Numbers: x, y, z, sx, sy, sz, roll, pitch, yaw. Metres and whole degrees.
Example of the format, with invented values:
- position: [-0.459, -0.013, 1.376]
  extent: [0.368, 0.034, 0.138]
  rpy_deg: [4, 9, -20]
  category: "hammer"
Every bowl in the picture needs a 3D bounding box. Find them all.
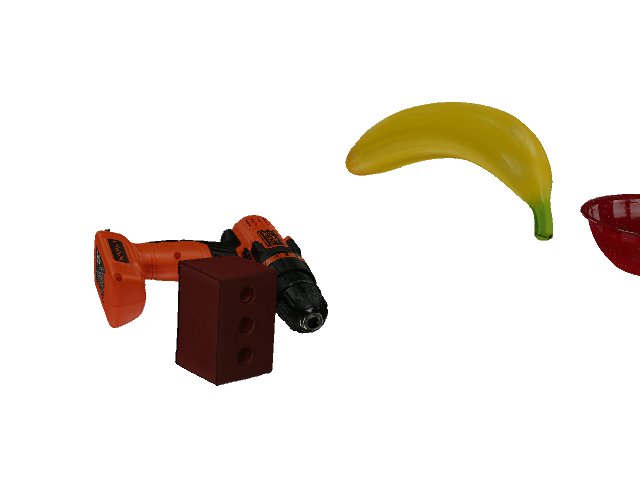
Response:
- position: [0.337, -0.001, 1.052]
  extent: [0.162, 0.055, 0.162]
  rpy_deg: [0, 17, 0]
  category: "bowl"

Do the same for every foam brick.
- position: [-0.067, 0.054, 0.755]
  extent: [0.052, 0.078, 0.051]
  rpy_deg: [-8, 17, -40]
  category: "foam brick"

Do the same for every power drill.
- position: [-0.101, 0.035, 0.955]
  extent: [0.187, 0.057, 0.185]
  rpy_deg: [-2, 24, -22]
  category: "power drill"

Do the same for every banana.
- position: [0.084, -0.059, 0.699]
  extent: [0.037, 0.069, 0.198]
  rpy_deg: [26, -1, -38]
  category: "banana"
